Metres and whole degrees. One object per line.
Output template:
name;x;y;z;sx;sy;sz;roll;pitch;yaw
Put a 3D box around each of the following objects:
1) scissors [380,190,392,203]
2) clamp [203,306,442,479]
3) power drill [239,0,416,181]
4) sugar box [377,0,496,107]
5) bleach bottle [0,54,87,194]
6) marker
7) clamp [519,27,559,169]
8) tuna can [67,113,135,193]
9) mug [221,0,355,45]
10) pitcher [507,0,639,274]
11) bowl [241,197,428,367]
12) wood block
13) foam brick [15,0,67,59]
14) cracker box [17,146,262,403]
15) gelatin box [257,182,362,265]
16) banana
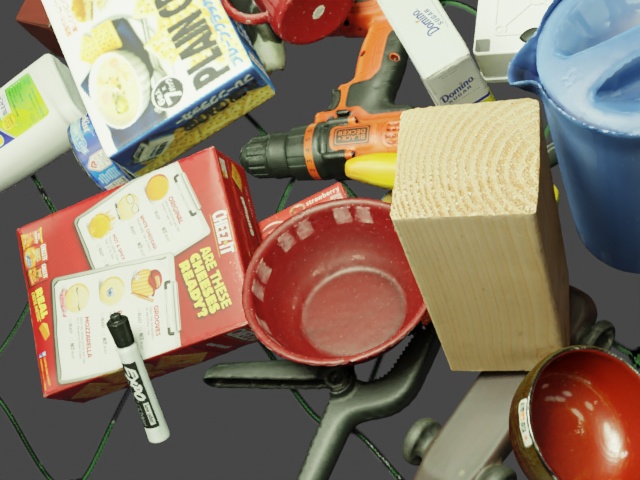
scissors;0.090;0.018;0.884;0.096;0.016;0.201;-8;52;22
clamp;0.009;0.115;0.885;0.210;0.036;0.165;-41;58;-2
power drill;0.019;-0.143;0.985;0.185;0.057;0.187;-2;69;21
sugar box;0.109;-0.130;0.871;0.048;0.176;0.093;-30;60;7
bleach bottle;-0.350;-0.081;1.102;0.251;0.068;0.103;-35;60;7
marker;-0.151;0.114;0.887;0.020;0.121;0.020;-13;21;5
clamp;0.243;-0.107;0.875;0.171;0.120;0.039;9;26;13
tuna can;-0.206;-0.084;1.030;0.034;0.086;0.086;-31;60;9
mug;-0.031;-0.226;0.953;0.117;0.093;0.081;-22;60;-16
pitcher;0.238;-0.071;0.752;0.145;0.242;0.149;-44;60;-7
bowl;0.021;0.044;0.862;0.162;0.055;0.162;-9;51;12
wood block;0.118;0.005;0.736;0.091;0.206;0.090;-3;56;18
foam brick;-0.271;-0.230;1.125;0.053;0.078;0.051;18;77;27
cracker box;-0.154;0.035;0.948;0.214;0.072;0.164;-21;70;17
gelatin box;-0.006;0.001;0.945;0.089;0.030;0.073;-25;61;10
banana;0.116;-0.048;0.872;0.198;0.069;0.037;14;99;35
